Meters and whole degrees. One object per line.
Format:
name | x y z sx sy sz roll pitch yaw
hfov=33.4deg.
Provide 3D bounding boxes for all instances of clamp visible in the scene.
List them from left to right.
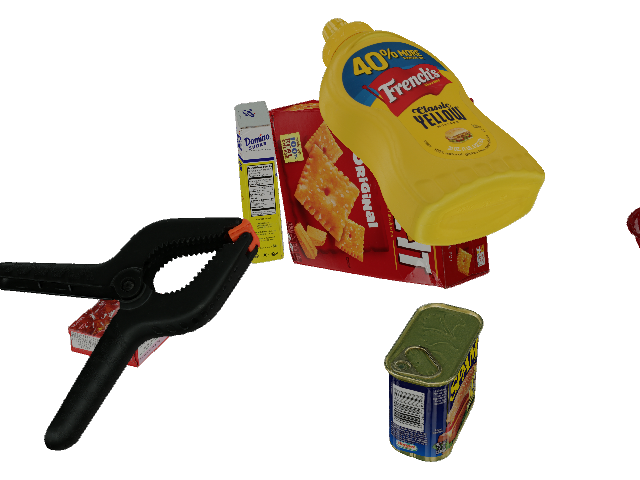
clamp | -0.147 0.036 0.801 0.210 0.165 0.036 -35 -28 -6

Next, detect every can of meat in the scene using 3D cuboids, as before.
can of meat | 0.091 0.114 0.857 0.057 0.084 0.102 12 34 22

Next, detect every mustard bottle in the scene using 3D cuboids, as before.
mustard bottle | 0.054 -0.083 0.694 0.096 0.058 0.192 -16 52 -25

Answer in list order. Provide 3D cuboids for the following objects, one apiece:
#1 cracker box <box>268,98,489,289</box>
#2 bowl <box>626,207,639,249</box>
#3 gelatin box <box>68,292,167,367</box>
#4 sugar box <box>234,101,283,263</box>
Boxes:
cracker box | 0.051 -0.050 1.016 0.071 0.164 0.214 -20 18 -39
bowl | 0.406 0.007 1.130 0.162 0.055 0.162 -3 23 1
gelatin box | -0.180 0.077 0.999 0.073 0.030 0.089 11 31 21
sugar box | -0.075 -0.071 1.293 0.048 0.176 0.093 -9 25 -6
